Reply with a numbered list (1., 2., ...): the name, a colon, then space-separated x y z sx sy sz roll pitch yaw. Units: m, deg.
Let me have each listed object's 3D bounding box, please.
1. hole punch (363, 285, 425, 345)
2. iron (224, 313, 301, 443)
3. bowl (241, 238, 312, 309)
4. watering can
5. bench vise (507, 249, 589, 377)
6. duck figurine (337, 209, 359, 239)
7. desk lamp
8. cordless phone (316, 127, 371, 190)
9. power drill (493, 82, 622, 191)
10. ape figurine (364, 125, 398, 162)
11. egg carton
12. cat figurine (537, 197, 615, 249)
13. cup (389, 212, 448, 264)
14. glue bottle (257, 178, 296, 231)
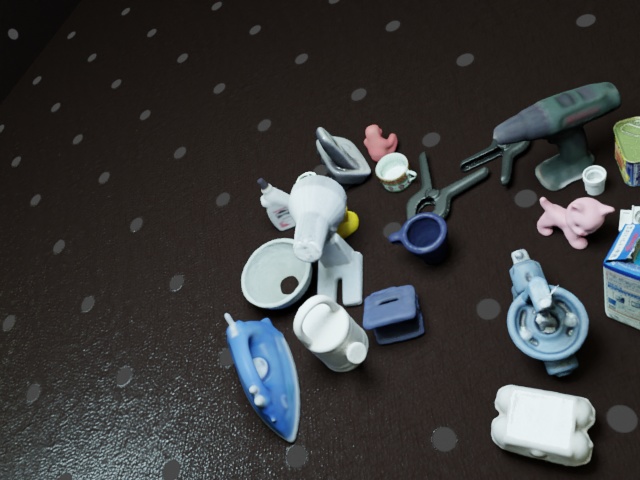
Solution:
1. hole punch: 0.134 0.134 1.093 0.108 0.091 0.101 -18 53 16
2. iron: -0.119 0.259 1.108 0.118 0.142 0.257 -32 51 5
3. bowl: -0.083 0.084 1.246 0.167 0.075 0.167 -13 55 19
4. watering can: 0.019 0.169 1.062 0.172 0.195 0.101 8 64 31
5. bench vise: 0.342 0.100 0.927 0.121 0.220 0.207 -34 51 3
6. duck figurine: 0.025 -0.048 1.270 0.104 0.086 0.077 -14 55 19
7. desk lamp: 0.011 0.004 1.160 0.117 0.214 0.203 -12 55 20
8. cordless phone: 0.033 -0.214 1.308 0.094 0.186 0.147 -34 51 4
9. power drill: 0.443 -0.188 1.068 0.229 0.209 0.075 -29 51 8
10. ape figurine: 0.134 -0.231 1.329 0.077 0.092 0.076 14 67 33
11. egg carton: 0.348 0.290 0.898 0.149 0.070 0.107 3 61 28
12. cat figurine: 0.454 -0.045 1.029 0.127 0.118 0.067 27 75 37
13. cup: 0.203 0.008 1.137 0.117 0.095 0.091 -9 56 22
14. glue bottle: -0.098 -0.086 1.300 0.078 0.174 0.037 -26 51 10
